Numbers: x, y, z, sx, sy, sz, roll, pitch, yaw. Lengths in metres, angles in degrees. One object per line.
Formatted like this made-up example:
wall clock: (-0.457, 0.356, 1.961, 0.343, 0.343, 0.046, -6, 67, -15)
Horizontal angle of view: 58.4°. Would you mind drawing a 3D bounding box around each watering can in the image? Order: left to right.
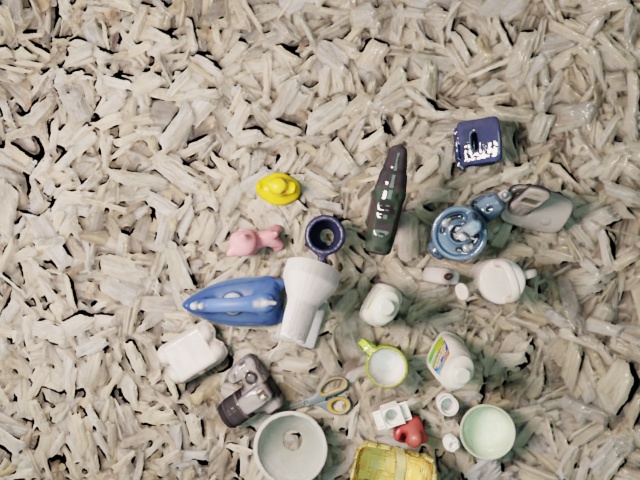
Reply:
watering can: (0.383, 0.093, 1.239, 0.173, 0.194, 0.101, -36, 86, 1)

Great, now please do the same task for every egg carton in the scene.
egg carton: (-0.294, 0.262, 1.323, 0.150, 0.069, 0.107, -33, 86, 1)

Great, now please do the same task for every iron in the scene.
iron: (-0.202, 0.144, 1.289, 0.258, 0.141, 0.119, -4, 87, 2)

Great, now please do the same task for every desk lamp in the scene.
desk lamp: (-0.033, 0.142, 1.246, 0.118, 0.213, 0.203, 15, 88, 4)

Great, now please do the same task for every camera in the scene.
camera: (-0.172, 0.353, 1.298, 0.137, 0.101, 0.143, -35, 86, 1)

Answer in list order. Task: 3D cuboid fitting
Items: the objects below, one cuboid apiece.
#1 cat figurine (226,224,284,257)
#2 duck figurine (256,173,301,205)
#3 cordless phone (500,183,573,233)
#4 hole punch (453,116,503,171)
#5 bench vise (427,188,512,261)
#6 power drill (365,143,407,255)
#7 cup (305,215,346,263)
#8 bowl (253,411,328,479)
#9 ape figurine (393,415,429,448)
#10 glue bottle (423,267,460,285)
cat figurine: (-0.150, 0.001, 1.306, 0.127, 0.118, 0.067, -13, 86, 2)
duck figurine: (-0.100, -0.122, 1.325, 0.104, 0.086, 0.077, 5, 87, 3)
cordless phone: (0.485, -0.076, 1.247, 0.147, 0.185, 0.094, 12, 88, 3)
hole punch: (0.358, -0.220, 1.307, 0.101, 0.091, 0.109, -5, 87, 3)
bench vise: (0.323, -0.046, 1.236, 0.121, 0.220, 0.207, 32, 89, 4)
power drill: (0.144, -0.080, 1.251, 0.075, 0.208, 0.230, 10, 88, 3)
cup: (0.012, 0.005, 1.310, 0.091, 0.095, 0.118, 6, 87, 3)
bowl: (-0.064, 0.465, 1.301, 0.167, 0.075, 0.167, 0, 87, 3)
ape figurine: (0.207, 0.436, 1.281, 0.078, 0.092, 0.076, 25, 89, 4)
glue bottle: (0.272, 0.080, 1.255, 0.078, 0.173, 0.037, 7, 87, 3)
